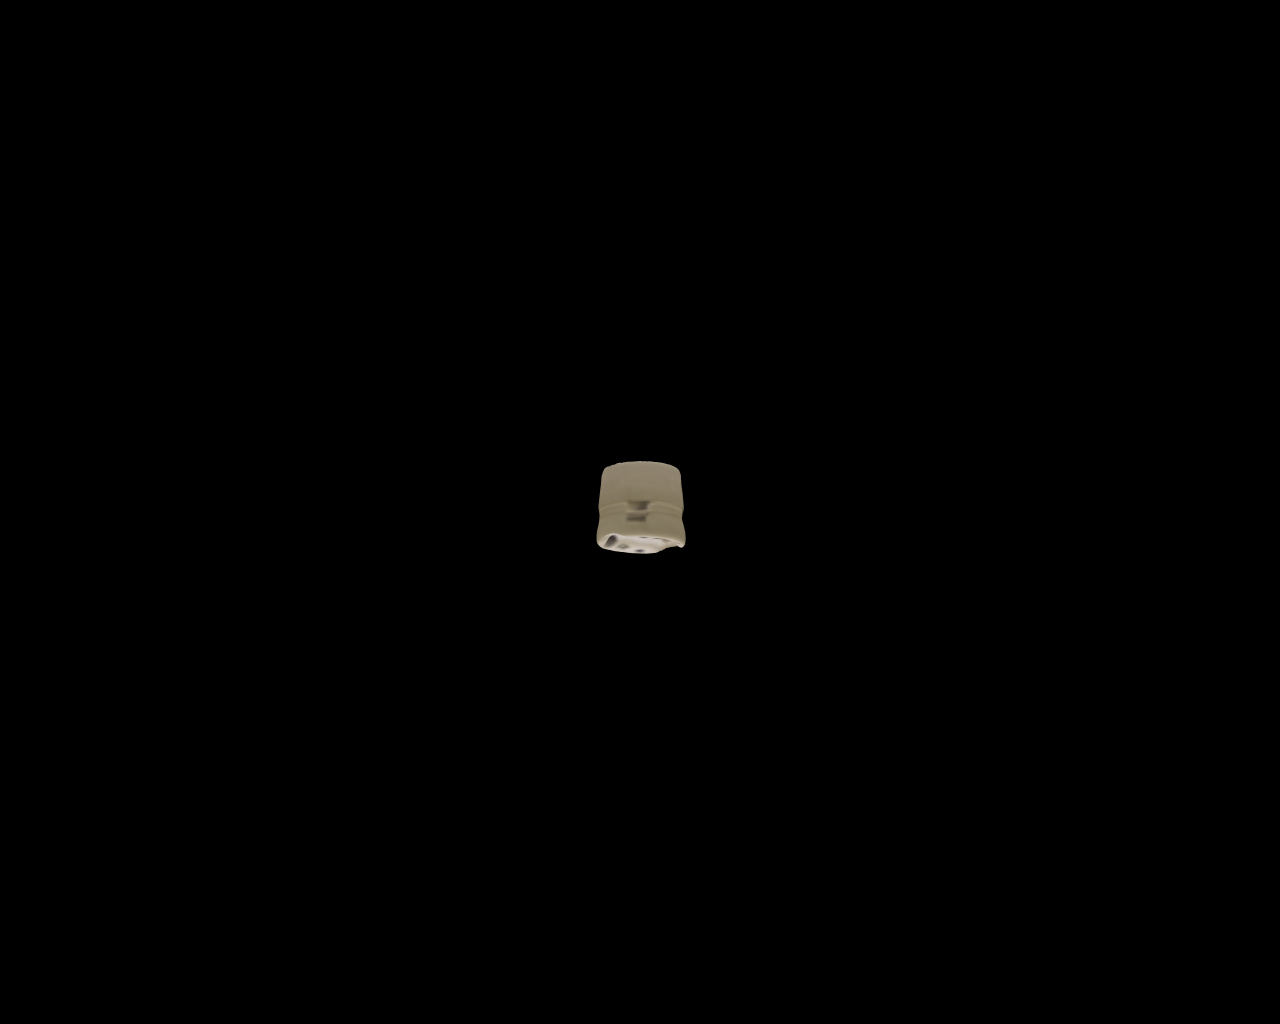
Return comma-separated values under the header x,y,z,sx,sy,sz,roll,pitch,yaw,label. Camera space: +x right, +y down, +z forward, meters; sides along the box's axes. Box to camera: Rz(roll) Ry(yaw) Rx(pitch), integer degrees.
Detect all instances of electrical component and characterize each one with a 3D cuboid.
x,y,z,sx,sy,sz,roll,pitch,yaw,label
0.001,-0.003,0.650,0.055,0.047,0.055,0,-14,0,electrical component
